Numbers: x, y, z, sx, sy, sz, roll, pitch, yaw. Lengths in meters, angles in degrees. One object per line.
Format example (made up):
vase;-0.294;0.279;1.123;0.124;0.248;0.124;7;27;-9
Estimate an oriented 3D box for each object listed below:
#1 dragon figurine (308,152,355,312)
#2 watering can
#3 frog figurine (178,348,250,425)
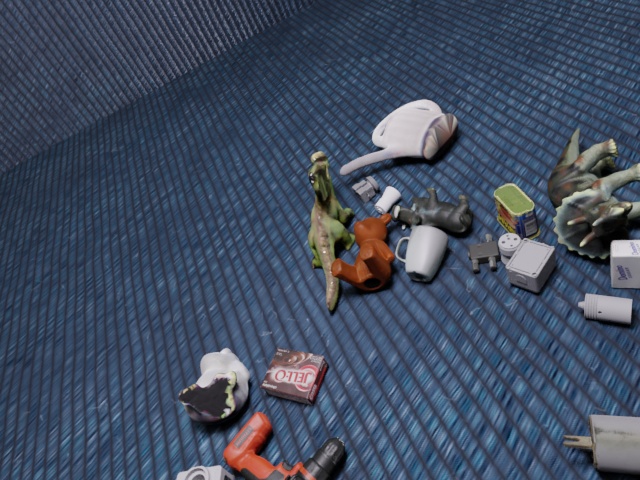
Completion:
dragon figurine;0.004;-0.060;1.201;0.122;0.237;0.420;-13;40;10
watering can;0.227;-0.265;1.388;0.226;0.102;0.352;21;59;41
frog figurine;-0.210;0.300;1.063;0.137;0.122;0.160;-41;5;-2
